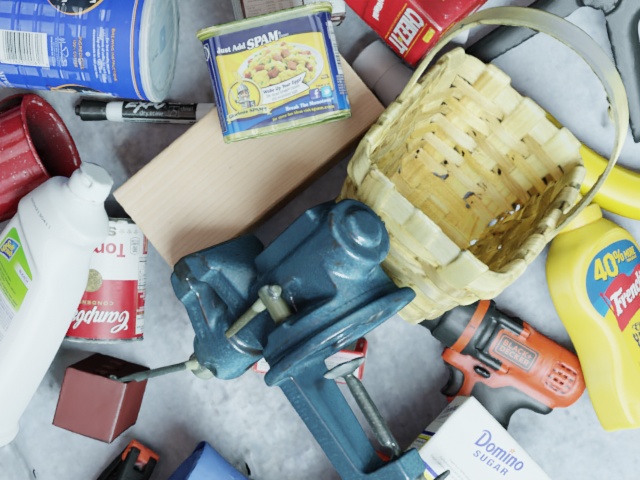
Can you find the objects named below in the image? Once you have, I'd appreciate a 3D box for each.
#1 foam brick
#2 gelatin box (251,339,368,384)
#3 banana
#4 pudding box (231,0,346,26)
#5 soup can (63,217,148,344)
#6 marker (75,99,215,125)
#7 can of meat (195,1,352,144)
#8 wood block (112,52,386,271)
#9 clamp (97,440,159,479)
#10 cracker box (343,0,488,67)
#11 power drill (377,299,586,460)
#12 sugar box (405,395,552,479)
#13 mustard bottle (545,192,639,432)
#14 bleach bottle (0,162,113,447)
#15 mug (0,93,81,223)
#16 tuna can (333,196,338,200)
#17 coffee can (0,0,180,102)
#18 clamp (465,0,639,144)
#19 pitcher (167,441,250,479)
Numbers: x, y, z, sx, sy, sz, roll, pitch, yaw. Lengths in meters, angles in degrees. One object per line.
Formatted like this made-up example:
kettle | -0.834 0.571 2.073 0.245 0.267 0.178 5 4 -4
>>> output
foam brick | -0.180 0.129 0.884 0.053 0.078 0.051 16 94 4
gelatin box | -0.007 0.095 0.870 0.089 0.073 0.030 7 93 4
banana | 0.240 -0.056 0.861 0.198 0.037 0.070 17 100 2
pudding box | -0.031 -0.227 0.872 0.090 0.039 0.113 -10 89 -12
soup can | -0.178 0.032 0.887 0.068 0.068 0.102 3 91 5
marker | -0.148 -0.108 0.905 0.121 0.020 0.020 2 92 5
can of meat | -0.032 -0.121 0.785 0.102 0.057 0.084 -12 93 5
wood block | -0.053 -0.068 0.863 0.206 0.090 0.091 -39 88 4
clamp | -0.190 0.247 0.873 0.039 0.120 0.171 33 91 -24
cracker box | 0.057 -0.265 0.831 0.214 0.072 0.164 45 67 3
power drill | 0.100 0.133 0.870 0.184 0.057 0.188 30 94 3
sugar box | 0.081 0.211 0.806 0.176 0.048 0.093 -43 91 -13
mustard bottle | 0.228 0.047 0.844 0.096 0.058 0.191 -20 88 -35
bleach bottle | -0.232 0.048 0.848 0.103 0.067 0.251 49 115 25
mug | -0.257 -0.073 0.887 0.081 0.093 0.117 -22 59 10
tuna can | -0.006 0.001 0.862 0.086 0.086 0.034 -38 90 5
coffee can | -0.194 -0.169 0.865 0.140 0.103 0.103 6 92 5
clamp | 0.226 -0.184 0.833 0.164 0.036 0.210 28 117 0
pitcher | -0.043 0.285 0.836 0.243 0.145 0.149 38 63 -4
